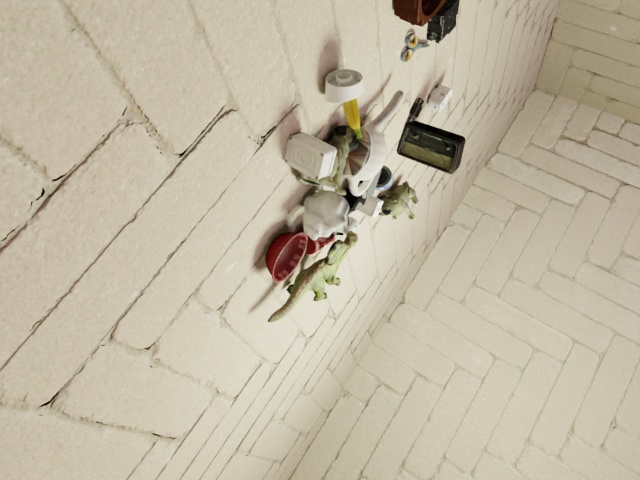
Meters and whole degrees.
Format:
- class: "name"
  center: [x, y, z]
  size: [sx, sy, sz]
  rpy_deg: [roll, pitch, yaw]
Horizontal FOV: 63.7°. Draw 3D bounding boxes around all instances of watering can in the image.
- class: "watering can"
  center: [0.148, -0.295, 1.538]
  size: [0.105, 0.344, 0.225]
  rpy_deg: [24, 13, 25]

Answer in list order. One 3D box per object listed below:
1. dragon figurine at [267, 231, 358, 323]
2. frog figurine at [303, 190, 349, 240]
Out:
- class: "dragon figurine"
  center: [0.000, 0.086, 1.592]
  size: [0.123, 0.237, 0.417]
  rpy_deg: [35, 40, 13]
- class: "frog figurine"
  center: [0.004, -0.073, 1.442]
  size: [0.139, 0.120, 0.161]
  rpy_deg: [44, 34, 16]
